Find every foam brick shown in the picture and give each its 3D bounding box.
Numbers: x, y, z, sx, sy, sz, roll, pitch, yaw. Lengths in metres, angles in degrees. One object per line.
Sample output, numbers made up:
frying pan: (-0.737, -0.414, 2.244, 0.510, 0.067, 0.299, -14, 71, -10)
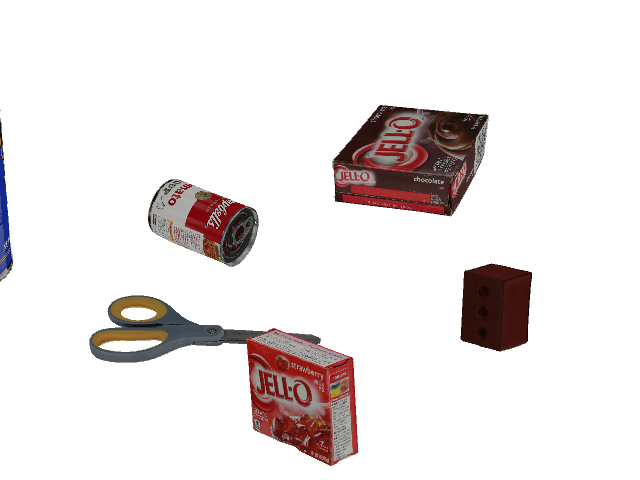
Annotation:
foam brick: (0.182, 0.069, 1.104, 0.053, 0.078, 0.051, 13, 19, 42)

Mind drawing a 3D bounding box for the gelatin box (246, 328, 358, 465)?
gelatin box: (-0.014, 0.109, 0.754, 0.030, 0.073, 0.089, -17, 21, -40)

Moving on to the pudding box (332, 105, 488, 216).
pudding box: (0.069, -0.062, 0.796, 0.090, 0.039, 0.113, 9, 29, 19)

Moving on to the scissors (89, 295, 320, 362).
scissors: (-0.109, 0.075, 0.970, 0.201, 0.016, 0.096, -6, 34, -13)

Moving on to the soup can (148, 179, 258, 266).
soup can: (-0.128, -0.021, 1.164, 0.102, 0.068, 0.068, 22, 9, 25)

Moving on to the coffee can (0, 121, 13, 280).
coffee can: (-0.222, -0.048, 0.573, 0.103, 0.140, 0.103, 3, 26, -2)
